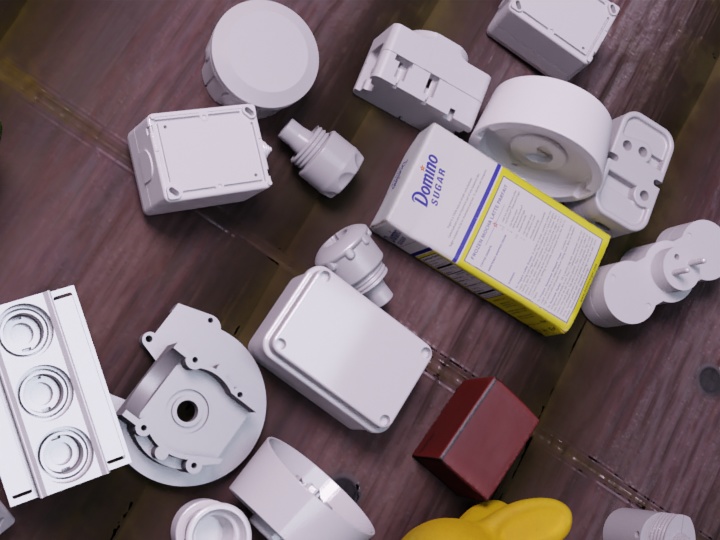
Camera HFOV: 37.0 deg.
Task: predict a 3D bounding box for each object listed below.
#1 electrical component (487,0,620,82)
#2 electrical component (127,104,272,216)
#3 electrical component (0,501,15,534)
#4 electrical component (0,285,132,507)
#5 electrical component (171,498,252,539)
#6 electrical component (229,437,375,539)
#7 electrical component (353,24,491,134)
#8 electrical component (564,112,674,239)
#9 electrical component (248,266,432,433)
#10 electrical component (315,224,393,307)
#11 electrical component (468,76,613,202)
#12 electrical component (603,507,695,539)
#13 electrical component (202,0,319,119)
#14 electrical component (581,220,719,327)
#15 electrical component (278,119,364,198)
[{"bbox_3d":[0.151,-0.208,0.888,0.096,0.061,0.061,33,72,-7],"label":"electrical component"},{"bbox_3d":[-0.110,-0.078,0.765,0.096,0.061,0.061,-11,87,-31],"label":"electrical component"},{"bbox_3d":[-0.266,0.131,0.668,0.047,0.083,0.076,-40,60,-22],"label":"electrical component"},{"bbox_3d":[-0.208,0.081,0.699,0.079,0.063,0.121,-18,90,-23],"label":"electrical component"},{"bbox_3d":[-0.102,0.179,0.731,0.045,0.055,0.045,3,82,-22],"label":"electrical component"},{"bbox_3d":[-0.040,0.162,0.739,0.064,0.099,0.099,-45,100,-14],"label":"electrical component"},{"bbox_3d":[0.050,-0.148,0.841,0.089,0.050,0.055,26,74,-17],"label":"electrical component"},{"bbox_3d":[0.211,-0.076,0.890,0.054,0.059,0.095,28,73,-16],"label":"electrical component"},{"bbox_3d":[-0.014,0.059,0.783,0.113,0.057,0.078,38,71,-13],"label":"electrical component"},{"bbox_3d":[0.000,0.000,0.804,0.048,0.048,0.062,-44,106,-21],"label":"electrical component"},{"bbox_3d":[0.146,-0.108,0.846,0.108,0.108,0.060,29,67,-16],"label":"electrical component"},{"bbox_3d":[0.233,0.212,0.847,0.043,0.081,0.043,3,81,-21],"label":"electrical component"},{"bbox_3d":[-0.075,-0.153,0.791,0.080,0.051,0.080,3,81,-21],"label":"electrical component"},{"bbox_3d":[0.255,0.001,0.889,0.138,0.074,0.052,-26,93,-23],"label":"electrical component"},{"bbox_3d":[-0.032,-0.087,0.804,0.062,0.043,0.043,38,71,-12],"label":"electrical component"}]
